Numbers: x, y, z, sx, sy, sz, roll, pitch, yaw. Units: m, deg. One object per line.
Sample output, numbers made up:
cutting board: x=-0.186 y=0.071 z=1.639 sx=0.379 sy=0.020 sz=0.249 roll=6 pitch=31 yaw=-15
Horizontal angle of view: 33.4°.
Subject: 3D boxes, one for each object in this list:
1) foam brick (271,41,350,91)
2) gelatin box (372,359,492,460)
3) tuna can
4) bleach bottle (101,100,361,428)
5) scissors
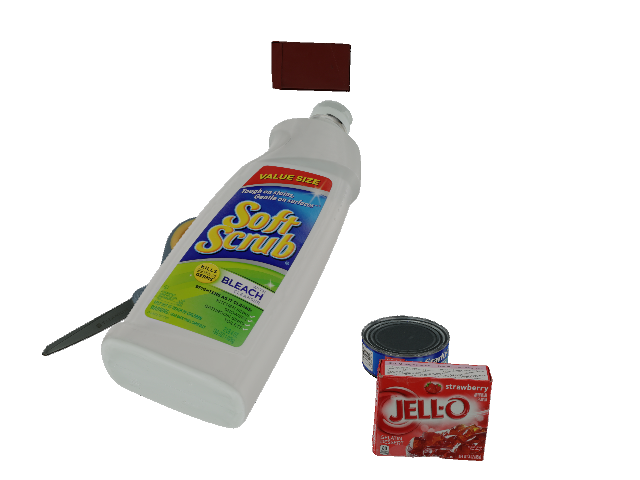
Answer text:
foam brick: x=-0.011 y=-0.187 z=1.149 sx=0.078 sy=0.051 sz=0.053 roll=0 pitch=11 yaw=-13
gelatin box: x=0.087 y=0.134 z=0.841 sx=0.089 sy=0.073 sz=0.030 roll=3 pitch=22 yaw=2
tuna can: x=0.082 y=0.106 z=1.041 sx=0.086 sy=0.034 sz=0.086 roll=0 pitch=21 yaw=0
bleach bottle: x=-0.044 y=-0.003 z=0.720 sx=0.102 sy=0.250 sz=0.068 roll=20 pitch=-34 yaw=9
scissors: x=-0.149 y=0.033 z=0.913 sx=0.201 sy=0.096 sz=0.016 roll=-15 pitch=-34 yaw=-19
